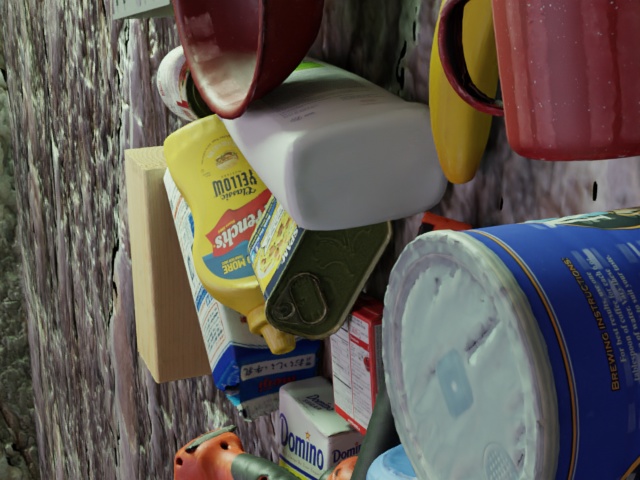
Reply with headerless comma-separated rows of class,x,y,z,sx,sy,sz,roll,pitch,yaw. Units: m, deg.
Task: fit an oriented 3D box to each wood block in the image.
wood block,-0.128,0.019,1.017,0.090,0.090,0.206,-143,49,-62

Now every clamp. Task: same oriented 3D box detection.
clamp,0.051,0.073,0.592,0.120,0.039,0.171,-52,-30,-60

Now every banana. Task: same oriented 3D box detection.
banana,0.085,-0.109,0.515,0.198,0.037,0.070,114,143,-53

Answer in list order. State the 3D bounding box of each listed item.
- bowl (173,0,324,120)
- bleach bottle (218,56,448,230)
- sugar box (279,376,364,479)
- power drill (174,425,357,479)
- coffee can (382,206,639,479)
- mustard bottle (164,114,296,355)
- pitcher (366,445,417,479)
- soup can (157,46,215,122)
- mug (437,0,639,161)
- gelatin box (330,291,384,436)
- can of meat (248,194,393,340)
bowl,-0.040,-0.155,0.636,0.162,0.055,0.162,170,90,-68
bleach bottle,-0.010,-0.085,0.703,0.251,0.102,0.068,-127,28,-61
sugar box,0.003,0.204,0.817,0.093,0.048,0.176,-147,50,-60
power drill,-0.020,0.222,0.756,0.188,0.057,0.184,11,107,38
coffee can,0.106,0.039,0.374,0.103,0.140,0.103,172,90,-68
mustard bottle,-0.053,-0.004,0.816,0.058,0.096,0.192,72,-179,-70
pitcher,0.083,0.227,0.520,0.149,0.144,0.243,1,96,40
soup can,-0.097,-0.134,0.918,0.102,0.068,0.068,-153,58,-65
mug,0.098,-0.076,0.409,0.117,0.093,0.081,0,105,34
gelatin box,0.034,0.084,0.721,0.073,0.030,0.089,-156,60,-66
can of meat,-0.005,0.001,0.713,0.102,0.057,0.084,-62,26,20
